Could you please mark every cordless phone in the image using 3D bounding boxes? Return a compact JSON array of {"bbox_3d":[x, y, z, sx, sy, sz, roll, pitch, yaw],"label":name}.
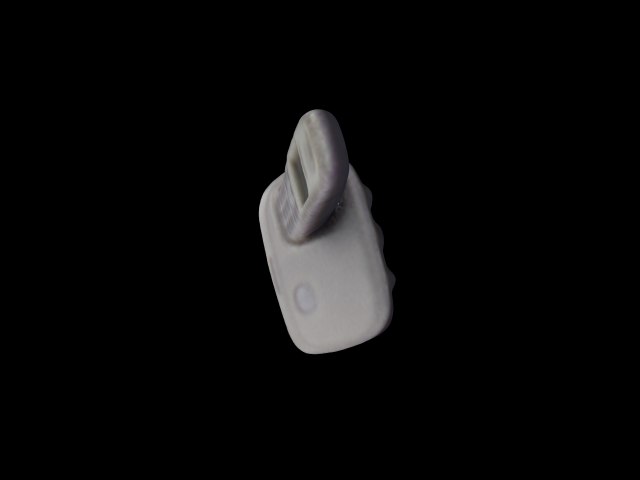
[{"bbox_3d":[0.004,0.001,0.400,0.094,0.185,0.147,-18,79,-3],"label":"cordless phone"}]
